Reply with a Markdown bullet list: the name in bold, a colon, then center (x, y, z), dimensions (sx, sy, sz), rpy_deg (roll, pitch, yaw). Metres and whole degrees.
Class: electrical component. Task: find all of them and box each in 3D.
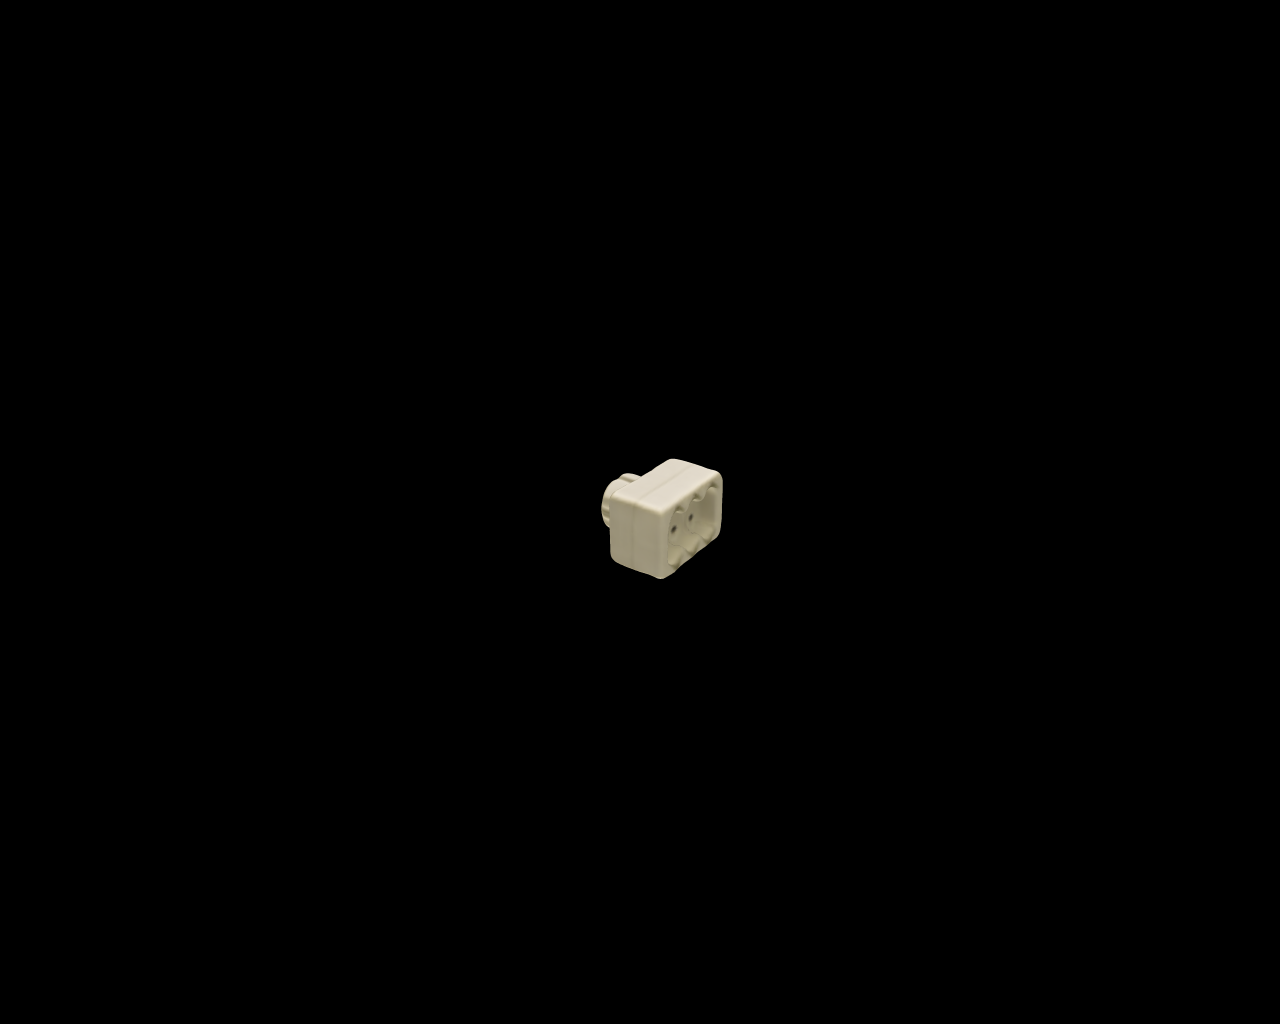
- **electrical component**: center (0.001, -0.003, 0.650), dimensions (0.077, 0.047, 0.066), rpy_deg (20, 35, 31)
